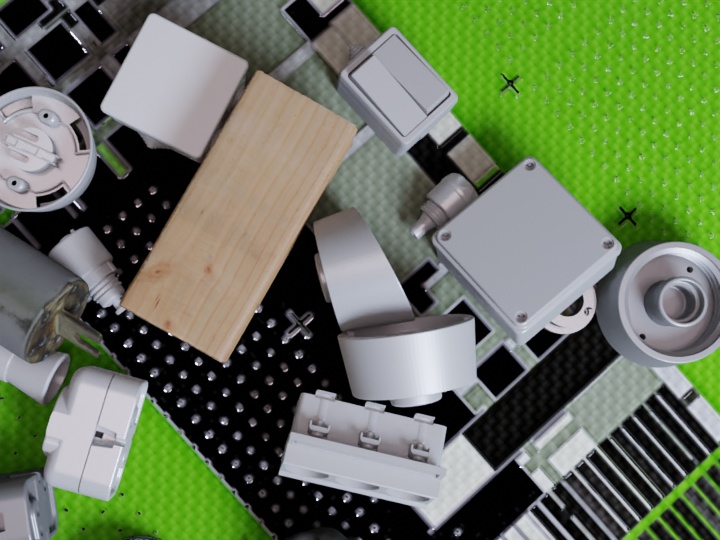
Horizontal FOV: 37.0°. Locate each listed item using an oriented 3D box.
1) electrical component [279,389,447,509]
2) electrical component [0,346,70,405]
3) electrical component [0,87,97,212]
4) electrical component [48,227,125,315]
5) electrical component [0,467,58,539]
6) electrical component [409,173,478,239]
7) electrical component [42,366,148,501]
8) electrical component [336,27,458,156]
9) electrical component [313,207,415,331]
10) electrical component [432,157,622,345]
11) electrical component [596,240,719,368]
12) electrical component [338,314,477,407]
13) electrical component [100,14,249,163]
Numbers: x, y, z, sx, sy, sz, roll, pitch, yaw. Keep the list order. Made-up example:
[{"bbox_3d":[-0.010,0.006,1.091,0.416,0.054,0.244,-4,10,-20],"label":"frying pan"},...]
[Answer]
[{"bbox_3d":[0.003,0.141,0.850,0.121,0.078,0.063,14,67,-4],"label":"electrical component"},{"bbox_3d":[-0.269,0.074,0.849,0.065,0.044,0.044,23,85,2],"label":"electrical component"},{"bbox_3d":[-0.256,-0.092,0.847,0.099,0.064,0.099,0,86,-4],"label":"electrical component"},{"bbox_3d":[-0.213,0.002,0.857,0.040,0.040,0.078,-39,90,-6],"label":"electrical component"},{"bbox_3d":[-0.270,0.184,0.814,0.059,0.095,0.053,-9,87,-5],"label":"electrical component"},{"bbox_3d":[0.066,-0.050,0.885,0.061,0.035,0.035,-42,90,-3],"label":"electrical component"},{"bbox_3d":[-0.210,0.125,0.843,0.059,0.054,0.095,16,85,-3],"label":"electrical component"},{"bbox_3d":[0.025,-0.150,0.874,0.062,0.061,0.096,-43,90,-6],"label":"electrical component"},{"bbox_3d":[0.000,0.000,0.846,0.064,0.099,0.099,-15,88,1],"label":"electrical component"},{"bbox_3d":[0.133,-0.015,0.864,0.109,0.056,0.108,-40,71,-6],"label":"electrical component"},{"bbox_3d":[0.254,0.027,0.882,0.108,0.060,0.108,0,87,-4],"label":"electrical component"},{"bbox_3d":[0.040,0.073,0.842,0.108,0.108,0.060,-9,93,-5],"label":"electrical component"},{"bbox_3d":[-0.147,-0.143,0.867,0.100,0.048,0.099,27,85,-2],"label":"electrical component"}]
